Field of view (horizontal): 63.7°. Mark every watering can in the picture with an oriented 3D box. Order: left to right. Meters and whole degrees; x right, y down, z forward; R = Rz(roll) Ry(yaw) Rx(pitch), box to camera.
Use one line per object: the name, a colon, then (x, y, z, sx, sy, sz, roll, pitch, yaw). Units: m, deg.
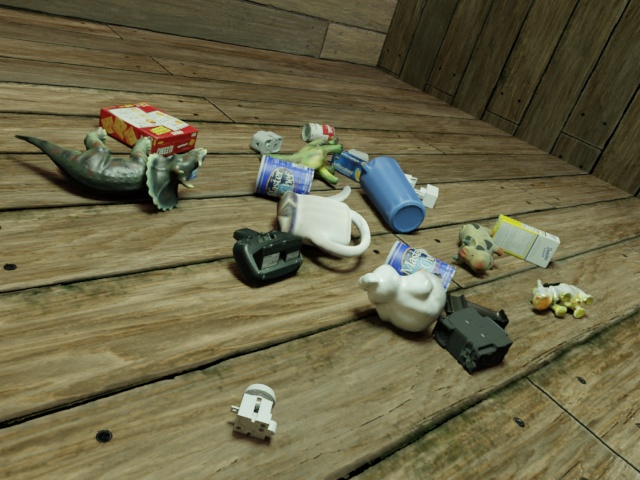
watering can: (0.004, -0.063, 1.246, 0.224, 0.102, 0.355, 12, 28, -12)

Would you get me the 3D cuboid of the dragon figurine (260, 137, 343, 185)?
dragon figurine: (-0.064, -0.263, 1.595, 0.243, 0.120, 0.417, 3, 21, -12)

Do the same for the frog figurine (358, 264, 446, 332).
frog figurine: (0.158, 0.106, 0.989, 0.158, 0.135, 0.125, 22, 49, -38)
